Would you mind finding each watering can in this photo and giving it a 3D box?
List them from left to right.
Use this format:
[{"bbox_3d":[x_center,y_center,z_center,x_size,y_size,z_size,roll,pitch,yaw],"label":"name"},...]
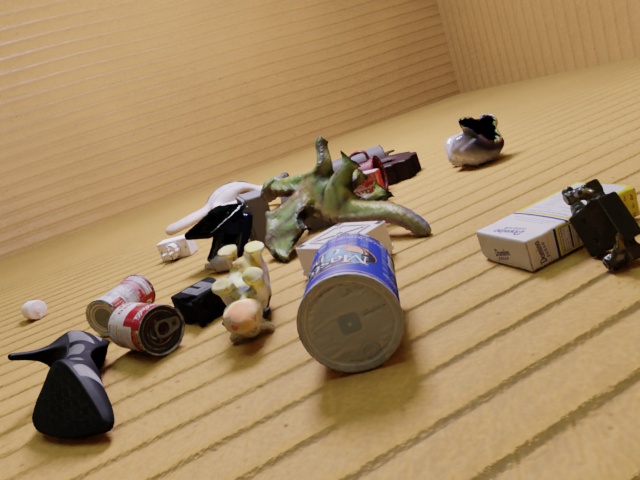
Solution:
[{"bbox_3d":[-0.287,-0.100,1.505,0.350,0.103,0.225,-22,14,-16],"label":"watering can"}]

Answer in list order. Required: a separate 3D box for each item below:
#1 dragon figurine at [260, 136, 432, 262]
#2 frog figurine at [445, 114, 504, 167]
[{"bbox_3d":[0.003,-0.049,0.970,0.120,0.242,0.417,44,3,-41],"label":"dragon figurine"},{"bbox_3d":[0.355,-0.216,1.228,0.139,0.124,0.156,-36,-15,-30],"label":"frog figurine"}]
